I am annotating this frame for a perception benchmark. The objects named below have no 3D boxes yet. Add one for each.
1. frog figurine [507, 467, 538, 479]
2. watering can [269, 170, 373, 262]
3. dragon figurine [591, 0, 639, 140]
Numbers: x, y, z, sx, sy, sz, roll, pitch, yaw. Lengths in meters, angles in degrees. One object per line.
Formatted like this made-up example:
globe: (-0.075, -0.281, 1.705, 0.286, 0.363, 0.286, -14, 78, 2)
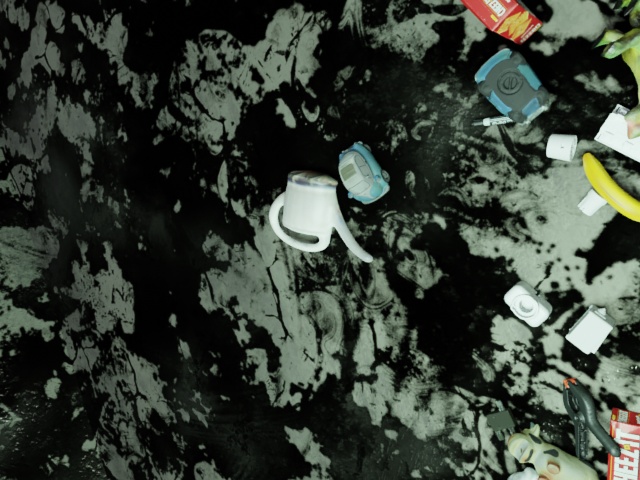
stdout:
frog figurine: (0.515, 0.590, 1.184, 0.160, 0.139, 0.121, -25, -18, -3)
watering can: (0.004, -0.071, 1.404, 0.349, 0.222, 0.104, 15, 13, 31)
dragon figurine: (0.665, -0.380, 0.948, 0.243, 0.408, 0.122, 31, 6, 7)
